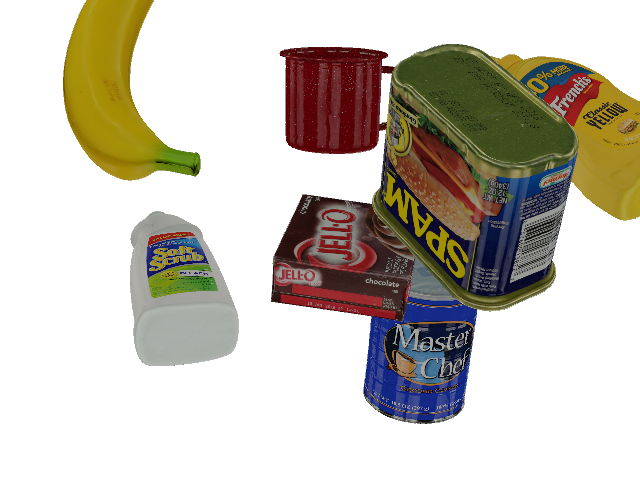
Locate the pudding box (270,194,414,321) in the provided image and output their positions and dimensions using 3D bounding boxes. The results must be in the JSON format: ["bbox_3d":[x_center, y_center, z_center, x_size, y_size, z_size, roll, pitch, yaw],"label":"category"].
[{"bbox_3d":[0.020,0.009,0.733,0.090,0.039,0.113,9,24,6],"label":"pudding box"}]

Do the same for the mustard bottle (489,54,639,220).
[{"bbox_3d":[0.197,-0.096,0.842,0.096,0.058,0.192,-34,52,-21],"label":"mustard bottle"}]

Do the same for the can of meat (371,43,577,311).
[{"bbox_3d":[0.071,-0.032,0.505,0.057,0.084,0.102,-20,47,-23],"label":"can of meat"}]

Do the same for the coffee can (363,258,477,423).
[{"bbox_3d":[0.098,0.091,1.040,0.103,0.140,0.103,4,24,-2],"label":"coffee can"}]

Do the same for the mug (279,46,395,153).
[{"bbox_3d":[0.022,-0.122,0.924,0.117,0.081,0.093,-4,17,-15],"label":"mug"}]

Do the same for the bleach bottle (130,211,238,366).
[{"bbox_3d":[-0.157,0.034,1.100,0.102,0.068,0.251,-4,27,-17],"label":"bleach bottle"}]

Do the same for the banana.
[{"bbox_3d":[-0.115,-0.100,0.618,0.069,0.198,0.037,-8,-38,-9],"label":"banana"}]
